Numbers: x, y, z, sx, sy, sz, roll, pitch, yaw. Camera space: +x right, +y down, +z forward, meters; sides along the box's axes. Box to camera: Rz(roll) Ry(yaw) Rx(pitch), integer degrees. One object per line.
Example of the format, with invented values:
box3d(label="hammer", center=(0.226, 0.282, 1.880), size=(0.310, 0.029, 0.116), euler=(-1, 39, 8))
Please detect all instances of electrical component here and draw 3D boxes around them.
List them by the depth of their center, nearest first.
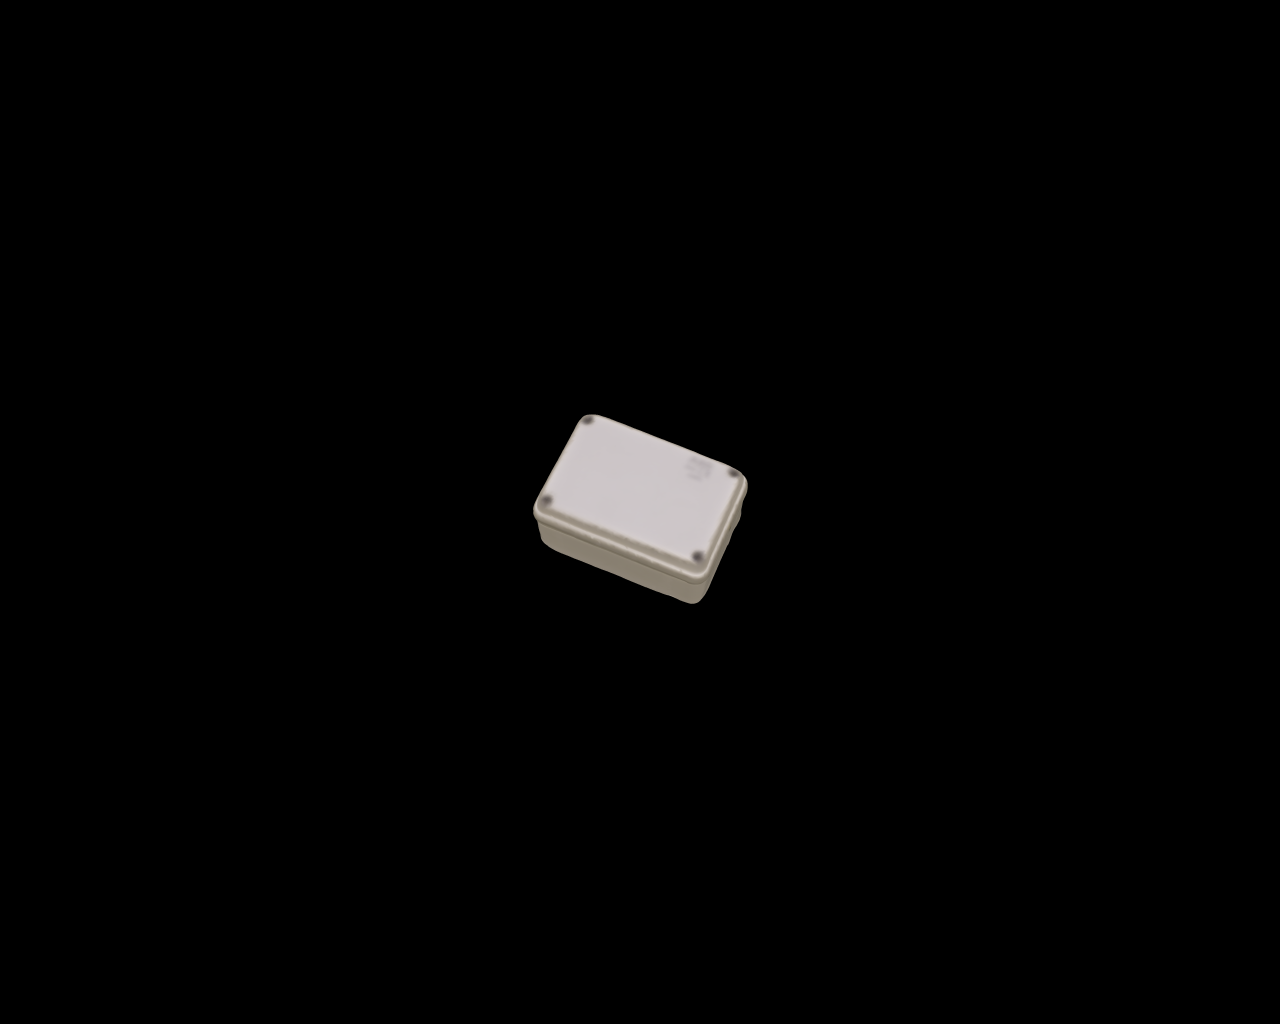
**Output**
box3d(label="electrical component", center=(0.001, -0.003, 0.650), size=(0.113, 0.078, 0.057), euler=(22, -25, 10))
